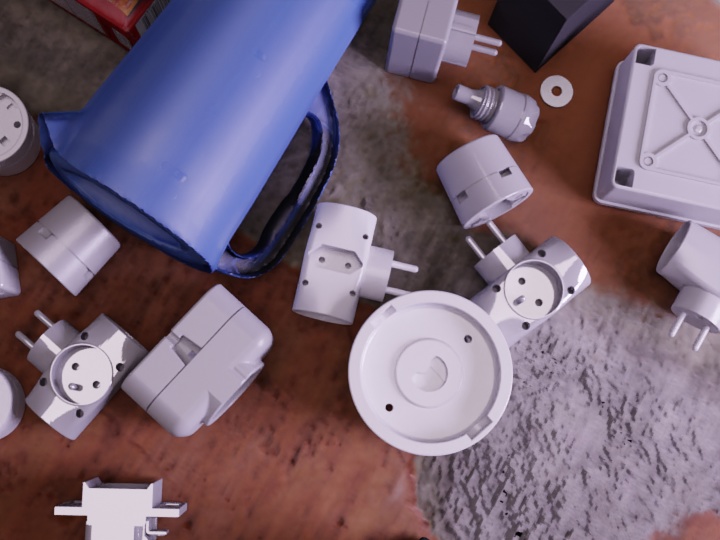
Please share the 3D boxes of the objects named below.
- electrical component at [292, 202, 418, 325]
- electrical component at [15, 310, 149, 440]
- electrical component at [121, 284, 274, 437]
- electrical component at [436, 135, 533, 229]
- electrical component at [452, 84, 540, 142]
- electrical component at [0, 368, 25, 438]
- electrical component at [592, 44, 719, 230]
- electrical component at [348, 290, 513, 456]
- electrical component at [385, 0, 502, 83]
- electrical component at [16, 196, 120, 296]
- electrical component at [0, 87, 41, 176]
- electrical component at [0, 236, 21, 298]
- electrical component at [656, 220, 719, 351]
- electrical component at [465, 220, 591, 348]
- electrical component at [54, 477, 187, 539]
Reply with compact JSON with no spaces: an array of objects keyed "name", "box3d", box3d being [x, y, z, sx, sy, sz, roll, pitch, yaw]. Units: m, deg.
[{"name":"electrical component","box3d":[0.000,0.000,0.748,0.079,0.043,0.077,13,81,-1]},{"name":"electrical component","box3d":[-0.198,0.060,0.731,0.079,0.044,0.077,40,82,4]},{"name":"electrical component","box3d":[-0.105,0.065,0.729,0.059,0.053,0.095,42,82,4]},{"name":"electrical component","box3d":[0.086,-0.063,0.756,0.055,0.055,0.047,-27,80,-6]},{"name":"electrical component","box3d":[0.095,-0.116,0.769,0.061,0.035,0.035,20,81,-15]},{"name":"electrical component","box3d":[-0.300,0.084,0.709,0.138,0.073,0.052,4,81,-1]},{"name":"electrical component","box3d":[0.231,-0.093,0.765,0.109,0.056,0.108,12,81,0]},{"name":"electrical component","box3d":[0.045,0.071,0.730,0.108,0.060,0.108,0,81,-2]},{"name":"electrical component","box3d":[0.062,-0.165,0.756,0.076,0.083,0.047,15,81,0]},{"name":"electrical component","box3d":[-0.199,-0.018,0.739,0.055,0.055,0.047,43,79,4]},{"name":"electrical component","box3d":[-0.253,-0.095,0.751,0.055,0.047,0.055,0,81,-2]},{"name":"electrical component","box3d":[-0.278,0.021,0.733,0.083,0.047,0.075,-9,83,-4]},{"name":"electrical component","box3d":[0.244,0.018,0.754,0.077,0.044,0.079,31,81,3]},{"name":"electrical component","box3d":[0.107,0.002,0.751,0.077,0.044,0.079,-37,84,-7]},{"name":"electrical component","box3d":[-0.159,0.172,0.717,0.081,0.042,0.063,1,85,-1]}]
